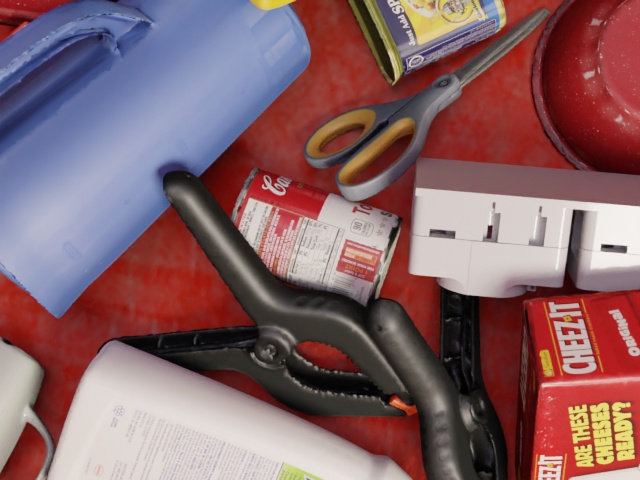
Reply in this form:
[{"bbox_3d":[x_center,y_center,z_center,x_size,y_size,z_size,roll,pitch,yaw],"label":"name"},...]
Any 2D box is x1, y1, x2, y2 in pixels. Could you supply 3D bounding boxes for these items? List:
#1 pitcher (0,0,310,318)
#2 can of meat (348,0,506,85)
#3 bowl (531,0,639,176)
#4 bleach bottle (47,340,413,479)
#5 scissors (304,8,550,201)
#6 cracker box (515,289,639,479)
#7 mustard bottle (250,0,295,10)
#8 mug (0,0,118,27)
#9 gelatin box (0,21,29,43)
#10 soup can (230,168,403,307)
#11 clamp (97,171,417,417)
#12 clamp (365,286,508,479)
[{"bbox_3d":[-0.127,-0.081,0.667,0.242,0.149,0.145,-44,104,-10],"label":"pitcher"},{"bbox_3d":[0.065,-0.168,0.712,0.084,0.057,0.102,-25,90,-2],"label":"can of meat"},{"bbox_3d":[0.223,-0.112,0.698,0.162,0.055,0.162,-1,82,4],"label":"bowl"},{"bbox_3d":[-0.037,0.155,0.671,0.251,0.068,0.103,23,112,1],"label":"bleach bottle"},{"bbox_3d":[0.065,-0.099,0.720,0.096,0.016,0.201,15,53,42],"label":"scissors"},{"bbox_3d":[0.224,0.100,0.615,0.214,0.164,0.072,-4,43,3],"label":"cracker box"},{"bbox_3d":[-0.057,-0.233,0.636,0.096,0.058,0.191,-37,82,-21],"label":"mustard bottle"},{"bbox_3d":[-0.179,-0.191,0.728,0.081,0.093,0.117,8,46,0],"label":"mug"},{"bbox_3d":[-0.208,-0.099,0.717,0.089,0.073,0.030,-42,82,-3],"label":"gelatin box"},{"bbox_3d":[-0.005,0.001,0.691,0.102,0.068,0.068,19,84,6],"label":"soup can"},{"bbox_3d":[-0.030,0.051,0.669,0.210,0.036,0.165,19,126,1],"label":"clamp"},{"bbox_3d":[0.077,0.101,0.655,0.039,0.120,0.171,-18,81,40],"label":"clamp"}]
